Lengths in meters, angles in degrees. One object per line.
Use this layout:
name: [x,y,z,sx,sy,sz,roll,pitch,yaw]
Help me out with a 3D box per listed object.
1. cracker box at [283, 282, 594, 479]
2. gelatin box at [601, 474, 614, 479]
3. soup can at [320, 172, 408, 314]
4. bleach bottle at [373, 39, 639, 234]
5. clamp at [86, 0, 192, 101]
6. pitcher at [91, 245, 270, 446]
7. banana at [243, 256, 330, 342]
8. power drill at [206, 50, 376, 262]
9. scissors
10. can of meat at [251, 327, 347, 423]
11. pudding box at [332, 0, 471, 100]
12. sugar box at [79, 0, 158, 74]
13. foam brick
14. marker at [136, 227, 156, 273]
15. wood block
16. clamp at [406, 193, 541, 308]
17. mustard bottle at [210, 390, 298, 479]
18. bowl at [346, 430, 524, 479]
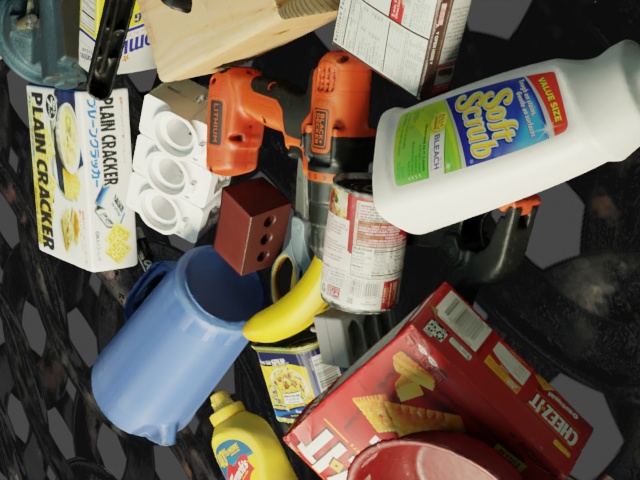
cracker box: [0.088,0.159,0.874,0.164,0.072,0.214,45,133,3]
gelatin box: [0.194,0.228,0.800,0.030,0.089,0.073,34,132,23]
soup can: [0.038,0.002,0.875,0.069,0.068,0.102,25,116,45]
bleach bottle: [0.145,-0.082,0.743,0.251,0.068,0.102,-21,53,46]
clamp: [-0.176,-0.241,0.975,0.165,0.036,0.210,-39,51,40]
pitcher: [-0.155,0.101,1.175,0.149,0.144,0.243,37,135,-3]
banana: [-0.011,0.038,1.008,0.070,0.037,0.198,52,124,35]
power drill: [-0.028,-0.082,0.963,0.188,0.057,0.184,16,104,45]
scissors: [-0.007,0.001,1.026,0.096,0.016,0.202,42,134,31]
can of meat: [-0.014,0.135,1.061,0.102,0.057,0.084,-6,103,54]
pudding box: [0.062,-0.175,0.840,0.114,0.039,0.090,42,137,37]
sugar box: [-0.196,-0.258,1.093,0.048,0.093,0.176,38,133,40]
foam brick: [-0.068,-0.015,1.068,0.051,0.052,0.078,42,136,34]
marker: [-0.202,0.041,1.294,0.020,0.020,0.121,-39,74,52]
wood block: [-0.069,-0.213,0.948,0.207,0.090,0.090,-12,95,53]
clamp: [0.110,0.001,0.855,0.120,0.039,0.172,57,138,23]
mustard bottle: [-0.071,0.254,1.186,0.192,0.058,0.096,61,142,15]
bowl: [0.102,0.198,0.801,0.162,0.055,0.162,18,129,24]
